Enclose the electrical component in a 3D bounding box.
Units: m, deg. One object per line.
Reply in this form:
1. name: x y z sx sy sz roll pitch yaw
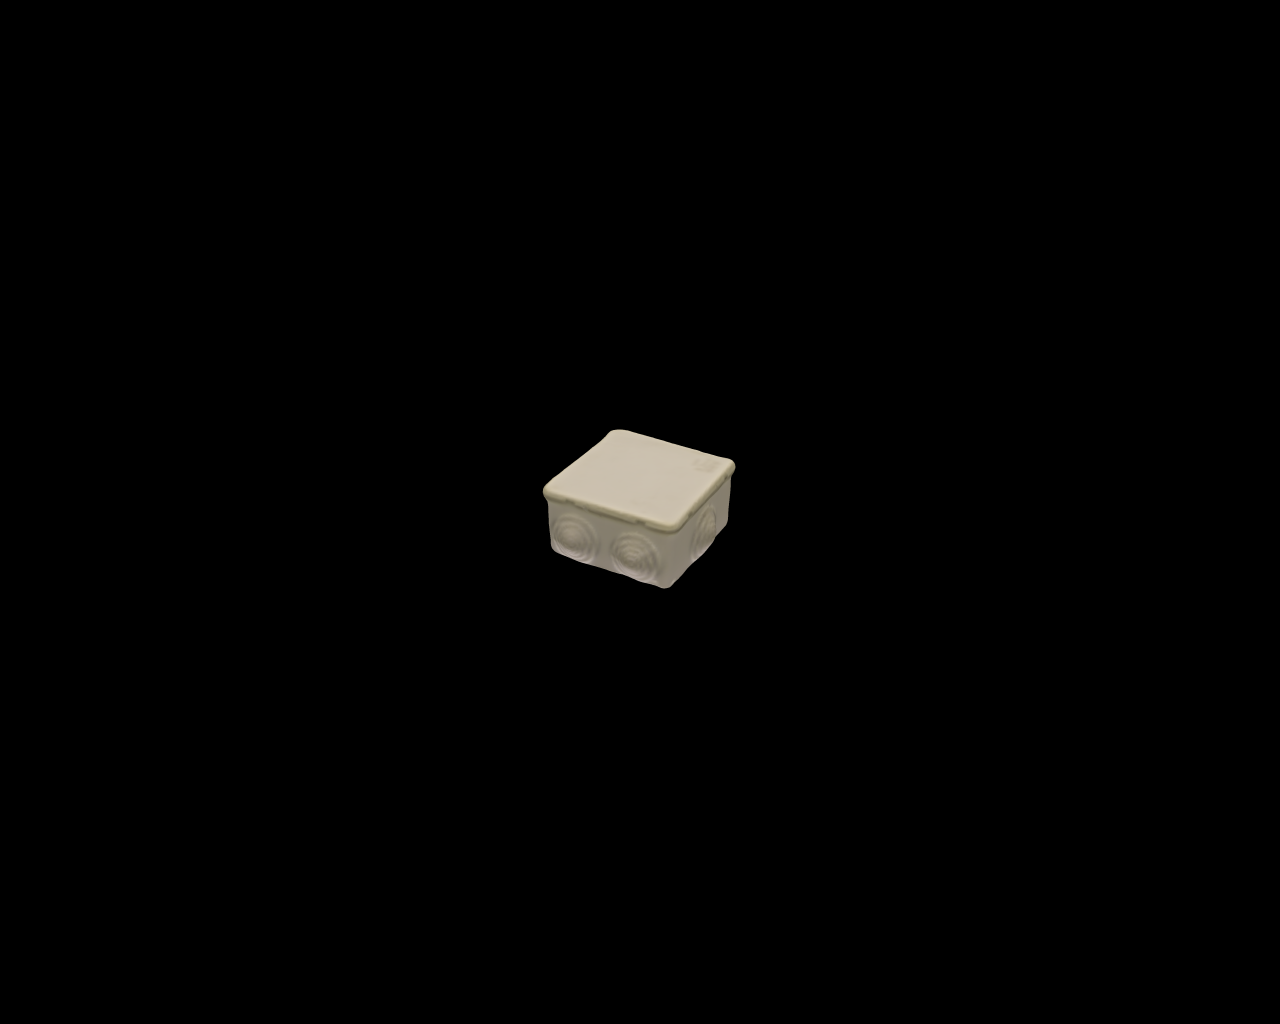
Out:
1. electrical component: 0.001 -0.003 0.650 0.100 0.048 0.100 17 36 24
